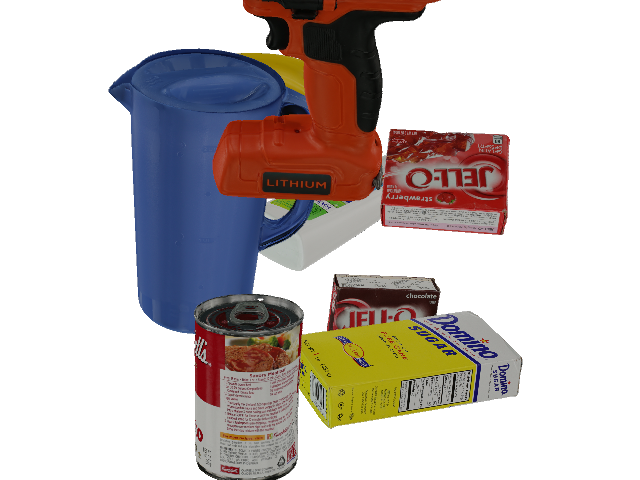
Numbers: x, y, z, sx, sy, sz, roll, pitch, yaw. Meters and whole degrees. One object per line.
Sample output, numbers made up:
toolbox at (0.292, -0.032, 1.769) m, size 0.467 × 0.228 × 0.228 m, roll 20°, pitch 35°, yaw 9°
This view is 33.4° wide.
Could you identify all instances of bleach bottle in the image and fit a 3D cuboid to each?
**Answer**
bleach bottle at (0.030, -0.051, 1.340) m, size 0.103 × 0.068 × 0.250 m, roll 28°, pitch 43°, yaw 35°

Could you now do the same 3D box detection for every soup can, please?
soup can at (-0.045, 0.092, 0.671) m, size 0.068 × 0.102 × 0.068 m, roll 2°, pitch 17°, yaw -1°

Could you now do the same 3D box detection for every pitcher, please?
pitcher at (-0.097, -0.039, 0.960) m, size 0.144 × 0.243 × 0.149 m, roll -23°, pitch 43°, yaw -39°

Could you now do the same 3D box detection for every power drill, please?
power drill at (-0.024, -0.105, 0.608) m, size 0.184 × 0.057 × 0.188 m, roll 3°, pitch -41°, yaw -3°

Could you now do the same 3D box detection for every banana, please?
banana at (-0.074, -0.172, 1.135) m, size 0.198 × 0.037 × 0.069 m, roll 10°, pitch 44°, yaw 19°

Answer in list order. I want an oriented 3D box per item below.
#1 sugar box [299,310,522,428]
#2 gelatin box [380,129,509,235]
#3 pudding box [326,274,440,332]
sugar box at (0.071, 0.106, 0.905) m, size 0.176 × 0.048 × 0.093 m, roll -9°, pitch 27°, yaw -19°
gelatin box at (0.090, -0.044, 0.769) m, size 0.089 × 0.073 × 0.030 m, roll 4°, pitch -37°, yaw 7°
pudding box at (0.065, 0.083, 1.139) m, size 0.113 × 0.090 × 0.039 m, roll 1°, pitch 27°, yaw -10°
